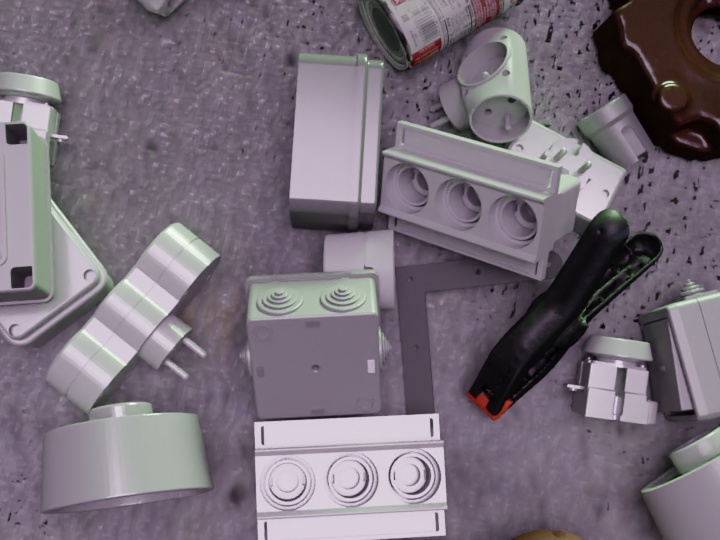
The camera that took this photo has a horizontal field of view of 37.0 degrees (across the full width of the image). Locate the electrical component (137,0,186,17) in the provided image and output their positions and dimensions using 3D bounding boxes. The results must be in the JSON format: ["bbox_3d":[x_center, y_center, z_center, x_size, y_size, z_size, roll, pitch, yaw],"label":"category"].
[{"bbox_3d":[-0.153,-0.215,0.770,0.062,0.043,0.043,42,81,4],"label":"electrical component"}]

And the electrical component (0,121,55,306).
[{"bbox_3d":[-0.251,-0.032,0.668,0.109,0.056,0.108,-4,82,-5],"label":"electrical component"}]

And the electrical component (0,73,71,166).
[{"bbox_3d":[-0.234,-0.105,0.746,0.066,0.048,0.055,7,88,-3],"label":"electrical component"}]

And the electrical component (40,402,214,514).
[{"bbox_3d":[-0.151,0.118,0.689,0.108,0.108,0.060,-7,76,-5],"label":"electrical component"}]

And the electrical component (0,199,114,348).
[{"bbox_3d":[-0.230,-0.011,0.726,0.078,0.057,0.113,-38,86,-9],"label":"electrical component"}]

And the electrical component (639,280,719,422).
[{"bbox_3d":[0.233,0.055,0.749,0.061,0.061,0.096,-13,82,-7],"label":"electrical component"}]

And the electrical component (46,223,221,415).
[{"bbox_3d":[-0.139,0.043,0.726,0.074,0.052,0.138,38,81,2],"label":"electrical component"}]

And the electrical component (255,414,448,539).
[{"bbox_3d":[-0.008,0.138,0.717,0.121,0.063,0.078,-2,81,-5],"label":"electrical component"}]

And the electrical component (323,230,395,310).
[{"bbox_3d":[0.000,0.000,0.743,0.047,0.055,0.055,-1,81,3],"label":"electrical component"}]

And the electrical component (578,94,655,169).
[{"bbox_3d":[0.187,-0.098,0.781,0.040,0.040,0.046,-34,91,-9],"label":"electrical component"}]

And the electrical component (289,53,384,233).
[{"bbox_3d":[-0.016,-0.086,0.743,0.057,0.078,0.113,3,81,-1],"label":"electrical component"}]

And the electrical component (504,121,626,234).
[{"bbox_3d":[0.142,-0.069,0.754,0.083,0.075,0.047,28,80,0],"label":"electrical component"}]

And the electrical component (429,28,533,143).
[{"bbox_3d":[0.083,-0.125,0.767,0.079,0.044,0.077,-24,41,27],"label":"electrical component"}]

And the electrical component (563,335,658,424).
[{"bbox_3d":[0.177,0.075,0.750,0.066,0.048,0.055,8,88,-3],"label":"electrical component"}]

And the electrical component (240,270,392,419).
[{"bbox_3d":[-0.029,0.051,0.710,0.100,0.048,0.099,-3,123,-1],"label":"electrical component"}]

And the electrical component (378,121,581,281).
[{"bbox_3d":[0.081,-0.051,0.726,0.121,0.063,0.078,20,120,30],"label":"electrical component"}]

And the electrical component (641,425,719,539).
[{"bbox_3d":[0.240,0.139,0.716,0.108,0.108,0.060,-28,78,-8],"label":"electrical component"}]
